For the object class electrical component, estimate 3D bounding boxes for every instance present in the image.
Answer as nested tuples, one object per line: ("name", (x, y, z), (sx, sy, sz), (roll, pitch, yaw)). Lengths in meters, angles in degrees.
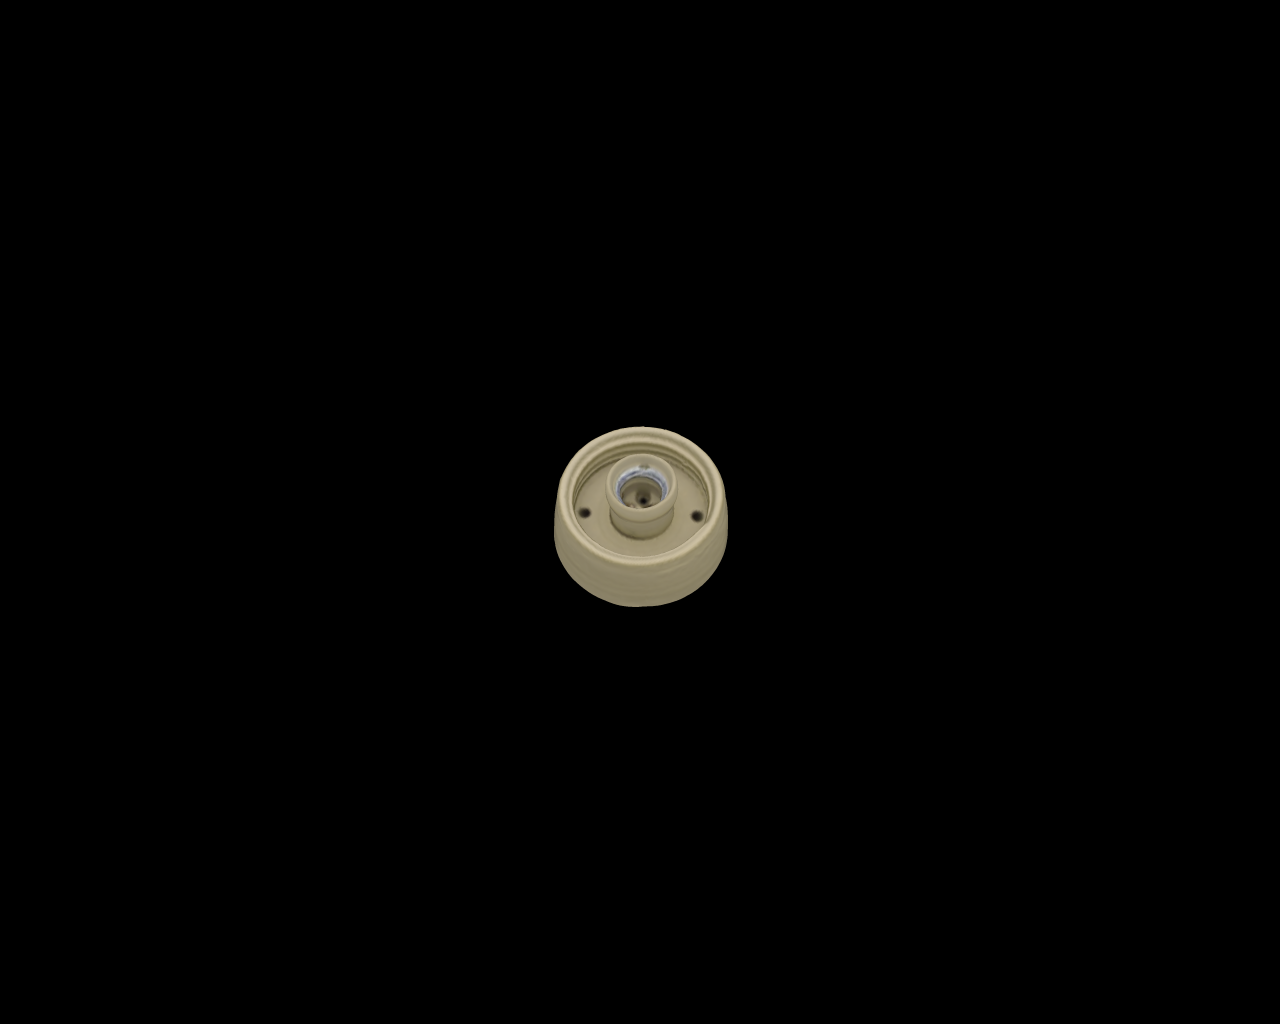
("electrical component", (0.001, -0.003, 0.650), (0.108, 0.108, 0.060), (0, -32, 0))
